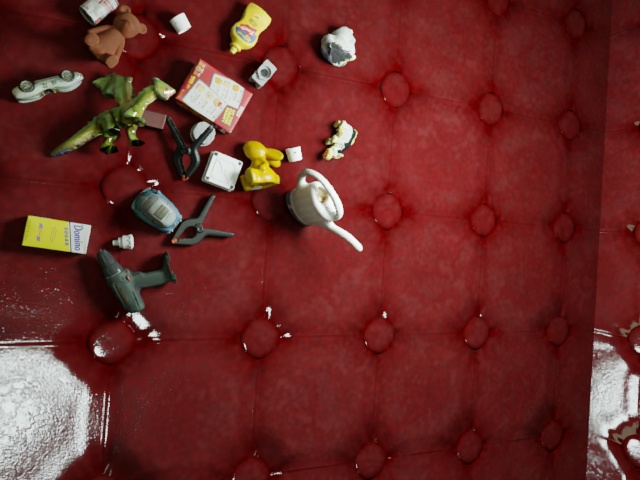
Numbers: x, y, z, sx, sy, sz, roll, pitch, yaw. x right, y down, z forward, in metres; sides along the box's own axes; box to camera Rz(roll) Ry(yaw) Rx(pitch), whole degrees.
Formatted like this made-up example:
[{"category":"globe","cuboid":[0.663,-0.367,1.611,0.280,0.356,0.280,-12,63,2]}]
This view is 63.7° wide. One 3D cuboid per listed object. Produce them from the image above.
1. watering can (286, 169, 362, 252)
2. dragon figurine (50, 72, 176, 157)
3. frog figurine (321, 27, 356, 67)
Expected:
[{"category":"watering can","cuboid":[0.006,-0.093,1.850,0.106,0.223,0.344,-39,107,-37]},{"category":"dragon figurine","cuboid":[-0.657,-0.410,1.617,0.410,0.120,0.246,-13,71,-2]},{"category":"frog figurine","cuboid":[0.069,-0.742,1.955,0.137,0.120,0.163,11,51,-16]}]
